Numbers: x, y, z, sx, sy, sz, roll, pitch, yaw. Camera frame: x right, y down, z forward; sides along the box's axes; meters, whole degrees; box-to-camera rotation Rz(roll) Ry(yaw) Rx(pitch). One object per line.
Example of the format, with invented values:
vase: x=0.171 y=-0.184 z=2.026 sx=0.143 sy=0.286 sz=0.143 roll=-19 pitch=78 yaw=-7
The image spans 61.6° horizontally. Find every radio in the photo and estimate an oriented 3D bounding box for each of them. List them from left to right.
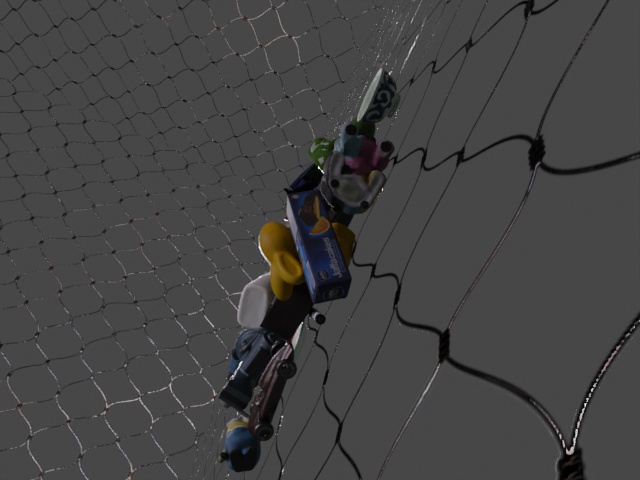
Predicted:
radio: x=-0.047 y=0.098 z=1.132 sx=0.131 sy=0.073 sz=0.230 roll=-57 pitch=4 yaw=28

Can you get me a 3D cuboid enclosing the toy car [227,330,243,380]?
toy car: x=-0.187 y=0.324 z=1.448 sx=0.109 sy=0.103 sz=0.161 roll=-79 pitch=3 yaw=-60

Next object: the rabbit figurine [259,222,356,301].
rabbit figurine: x=-0.039 y=0.035 z=0.993 sx=0.122 sy=0.173 sz=0.162 roll=-52 pitch=12 yaw=51

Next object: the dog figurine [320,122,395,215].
dog figurine: x=0.063 y=-0.131 z=1.039 sx=0.219 sy=0.108 sz=0.191 roll=146 pitch=143 yaw=-85

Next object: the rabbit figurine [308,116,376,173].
rabbit figurine: x=0.064 y=-0.229 z=1.285 sx=0.170 sy=0.121 sz=0.159 roll=-50 pitch=15 yaw=14

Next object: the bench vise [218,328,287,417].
bench vise: x=-0.148 y=0.274 z=1.238 sx=0.241 sy=0.129 sz=0.223 roll=-73 pitch=6 yaw=-69

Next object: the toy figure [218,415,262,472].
toy figure: x=-0.161 y=0.417 z=1.089 sx=0.089 sy=0.082 sz=0.180 roll=-66 pitch=9 yaw=-2

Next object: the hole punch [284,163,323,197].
hole punch: x=-0.014 y=-0.136 z=1.475 sx=0.116 sy=0.142 sz=0.092 roll=-25 pitch=37 yaw=42

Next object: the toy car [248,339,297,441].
toy car: x=-0.096 y=0.286 z=1.032 sx=0.089 sy=0.053 sz=0.202 roll=-120 pitch=47 yaw=-70

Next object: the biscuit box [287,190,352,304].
biscuit box: x=-0.005 y=0.008 z=0.912 sx=0.059 sy=0.063 sz=0.203 roll=97 pitch=159 yaw=-53

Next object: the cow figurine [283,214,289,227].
cow figurine: x=-0.047 y=-0.024 z=1.508 sx=0.085 sy=0.127 sz=0.195 roll=-64 pitch=-6 yaw=23

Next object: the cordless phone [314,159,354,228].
cordless phone: x=0.010 y=-0.090 z=1.179 sx=0.184 sy=0.089 sz=0.146 roll=-96 pitch=25 yaw=-44
